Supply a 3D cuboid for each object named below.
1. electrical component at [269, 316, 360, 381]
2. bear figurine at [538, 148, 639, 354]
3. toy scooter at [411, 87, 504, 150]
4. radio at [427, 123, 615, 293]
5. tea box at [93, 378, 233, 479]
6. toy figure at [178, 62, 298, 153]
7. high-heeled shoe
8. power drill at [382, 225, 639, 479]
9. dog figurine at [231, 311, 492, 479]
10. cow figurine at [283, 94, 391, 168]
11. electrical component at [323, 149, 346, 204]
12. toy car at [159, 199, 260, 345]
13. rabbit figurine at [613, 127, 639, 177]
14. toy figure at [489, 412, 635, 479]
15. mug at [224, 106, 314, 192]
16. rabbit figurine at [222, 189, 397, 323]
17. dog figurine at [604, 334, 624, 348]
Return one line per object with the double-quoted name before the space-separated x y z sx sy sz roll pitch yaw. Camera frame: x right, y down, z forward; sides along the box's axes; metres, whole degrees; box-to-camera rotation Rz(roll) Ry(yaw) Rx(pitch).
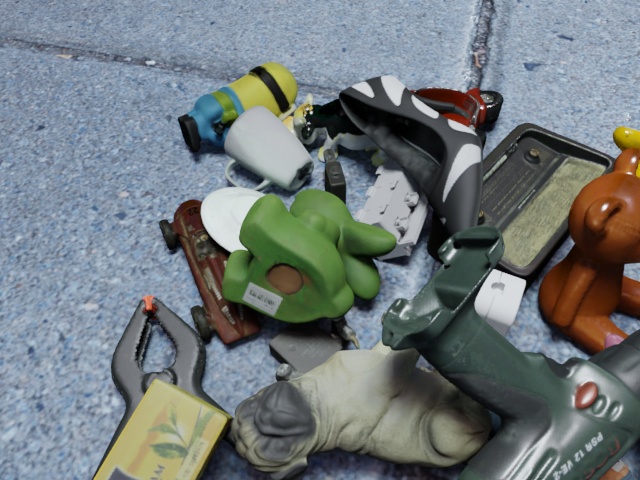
"electrical component" -0.008 0.111 0.555 0.102 0.045 0.078 -33 60 -23
"bear figurine" 0.295 0.021 0.525 0.132 0.195 0.120 29 55 20
"toy scooter" 0.170 -0.162 0.748 0.135 0.075 0.184 19 52 15
"radio" 0.240 -0.041 0.651 0.131 0.073 0.229 35 60 25
"tea box" -0.140 0.202 0.424 0.068 0.098 0.169 27 70 2
"toy figure" -0.112 -0.187 0.763 0.180 0.089 0.082 -26 61 -21
"high-heeled shoe" 0.093 -0.097 0.597 0.145 0.086 0.249 3 49 -2
"power drill" 0.160 0.087 0.405 0.232 0.086 0.207 -45 106 -10
"dog figurine" 0.039 0.169 0.470 0.190 0.121 0.172 -35 75 -16
"cow figurine" 0.023 -0.158 0.733 0.167 0.098 0.068 7 59 7
"electrical component" 0.019 -0.067 0.681 0.021 0.063 0.094 -9 53 -6
"toy car" -0.123 0.027 0.620 0.089 0.053 0.202 -17 52 -16
"rabbit figurine" 0.444 -0.082 0.674 0.163 0.121 0.173 18 40 26
"toy figure" 0.215 0.190 0.477 0.155 0.057 0.064 32 39 26
"mug" -0.069 -0.106 0.709 0.107 0.080 0.109 37 81 17
"rabbit figurine" -0.001 -0.002 0.570 0.159 0.121 0.170 19 36 5
"dog figurine" 0.317 0.170 0.427 0.108 0.191 0.219 -12 68 -1
